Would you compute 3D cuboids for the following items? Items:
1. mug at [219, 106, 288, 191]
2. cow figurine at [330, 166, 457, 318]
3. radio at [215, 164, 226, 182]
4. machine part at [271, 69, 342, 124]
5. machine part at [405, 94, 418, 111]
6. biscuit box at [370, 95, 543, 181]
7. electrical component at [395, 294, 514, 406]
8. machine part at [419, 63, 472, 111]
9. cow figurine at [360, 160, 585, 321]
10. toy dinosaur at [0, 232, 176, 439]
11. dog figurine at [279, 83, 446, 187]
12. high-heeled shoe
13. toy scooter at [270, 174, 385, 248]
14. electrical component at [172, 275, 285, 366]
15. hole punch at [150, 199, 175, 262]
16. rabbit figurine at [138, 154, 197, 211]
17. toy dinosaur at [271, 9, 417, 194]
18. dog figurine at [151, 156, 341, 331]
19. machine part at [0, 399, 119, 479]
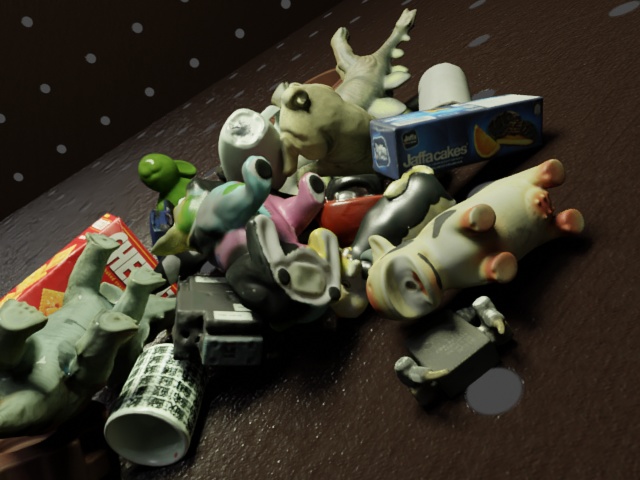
[{"bbox_3d":[-0.075,-0.116,0.650,0.109,0.081,0.107,-55,-12,-14],"label":"mug"},{"bbox_3d":[0.067,0.003,0.550,0.167,0.098,0.068,-39,33,-12],"label":"cow figurine"},{"bbox_3d":[-0.082,-0.154,1.005,0.230,0.073,0.131,-9,35,41],"label":"radio"},{"bbox_3d":[-0.006,-0.269,1.103,0.201,0.087,0.201,-8,34,41],"label":"machine part"},{"bbox_3d":[0.155,-0.227,0.910,0.139,0.039,0.084,-39,18,-8],"label":"machine part"},{"bbox_3d":[0.157,-0.119,0.613,0.203,0.062,0.059,-15,22,-18],"label":"biscuit box"},{"bbox_3d":[0.106,0.083,0.427,0.102,0.045,0.078,-33,27,0],"label":"electrical component"},{"bbox_3d":[0.181,-0.193,0.777,0.079,0.079,0.243,-22,30,22],"label":"machine part"},{"bbox_3d":[0.120,0.006,0.474,0.195,0.085,0.127,-29,2,-25],"label":"cow figurine"},{"bbox_3d":[-0.258,0.121,0.550,0.405,0.131,0.192,-66,0,-72],"label":"toy dinosaur"},{"bbox_3d":[0.058,-0.126,0.654,0.191,0.172,0.121,4,81,14],"label":"dog figurine"},{"bbox_3d":[-0.109,0.023,0.721,0.249,0.145,0.086,-44,4,10],"label":"high-heeled shoe"},{"bbox_3d":[-0.001,-0.002,0.632,0.184,0.135,0.075,-8,0,11],"label":"toy scooter"},{"bbox_3d":[-0.098,0.086,0.574,0.115,0.058,0.134,3,17,-13],"label":"electrical component"},{"bbox_3d":[-0.237,0.004,0.874,0.092,0.115,0.142,-41,26,2],"label":"hole punch"},{"bbox_3d":[-0.263,-0.095,0.998,0.121,0.170,0.159,-29,27,6],"label":"rabbit figurine"},{"bbox_3d":[0.020,-0.170,0.815,0.199,0.105,0.471,33,82,31],"label":"toy dinosaur"},{"bbox_3d":[-0.090,0.010,0.568,0.108,0.191,0.219,2,-17,-44],"label":"dog figurine"},{"bbox_3d":[-0.296,0.219,0.547,0.179,0.056,0.179,-9,5,1],"label":"machine part"}]
